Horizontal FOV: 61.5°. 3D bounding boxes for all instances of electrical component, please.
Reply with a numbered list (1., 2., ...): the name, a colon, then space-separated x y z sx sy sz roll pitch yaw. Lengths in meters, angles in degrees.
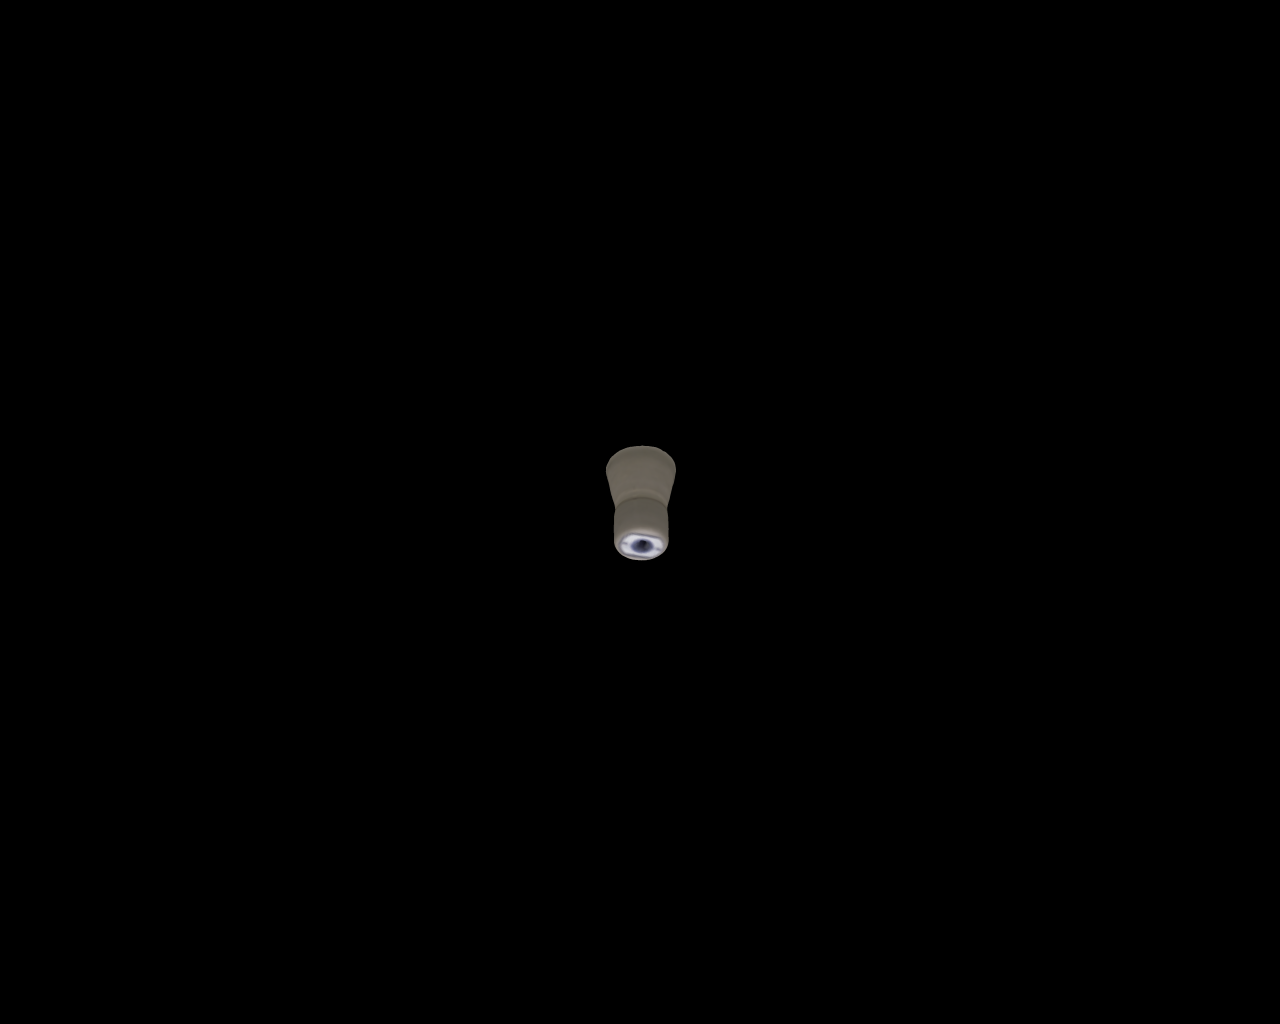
1. electrical component: 0.001 -0.003 0.650 0.044 0.065 0.044 0 -39 0
